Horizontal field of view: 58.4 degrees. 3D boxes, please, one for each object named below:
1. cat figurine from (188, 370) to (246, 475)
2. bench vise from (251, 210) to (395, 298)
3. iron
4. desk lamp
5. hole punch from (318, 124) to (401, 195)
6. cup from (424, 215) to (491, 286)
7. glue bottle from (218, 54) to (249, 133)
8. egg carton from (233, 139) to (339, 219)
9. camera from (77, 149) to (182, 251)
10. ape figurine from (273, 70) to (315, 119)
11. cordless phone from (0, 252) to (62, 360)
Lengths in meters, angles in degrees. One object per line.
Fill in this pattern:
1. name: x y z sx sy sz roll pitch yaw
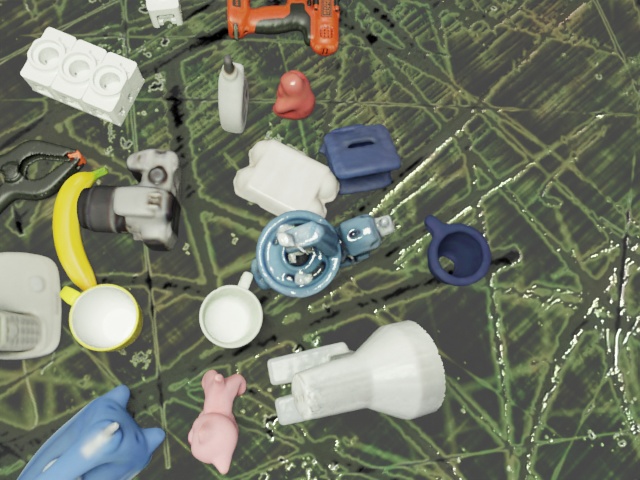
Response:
1. cat figurine: -0.140 0.241 0.768 0.067 0.117 0.128 5 77 -4
2. bench vise: 0.000 -0.007 0.783 0.207 0.219 0.121 -36 83 -11
3. iron: -0.331 0.307 0.724 0.258 0.141 0.118 -42 84 -12
4. desk lamp: 0.038 0.185 0.747 0.203 0.213 0.118 -12 79 -7
5. hole punch: 0.060 -0.132 0.882 0.109 0.091 0.101 -11 79 -7
6. cup: 0.188 0.019 0.858 0.092 0.095 0.117 -38 83 -11
7. glue bottle: -0.129 -0.224 0.843 0.037 0.173 0.078 8 77 -3
8. egg carton: -0.050 -0.085 0.873 0.150 0.069 0.107 26 77 1
9. camera: -0.276 -0.062 0.832 0.137 0.101 0.143 2 77 -4
10. ape figurine: -0.043 -0.232 0.894 0.076 0.092 0.078 42 78 5
11. cordless phone: -0.412 0.081 0.744 0.094 0.185 0.147 -8 78 -6
